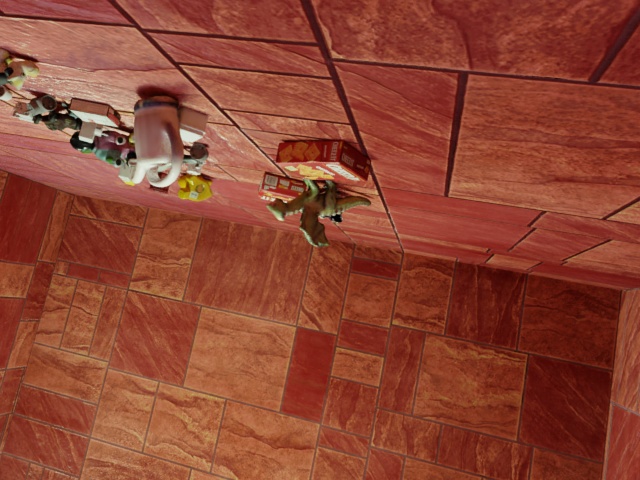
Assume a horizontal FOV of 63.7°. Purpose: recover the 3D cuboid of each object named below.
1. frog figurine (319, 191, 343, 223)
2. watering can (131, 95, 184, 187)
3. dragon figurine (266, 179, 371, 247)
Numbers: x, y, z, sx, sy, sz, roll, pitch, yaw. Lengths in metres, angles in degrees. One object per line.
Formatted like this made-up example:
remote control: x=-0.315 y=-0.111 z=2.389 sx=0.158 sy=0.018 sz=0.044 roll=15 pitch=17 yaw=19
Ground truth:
frog figurine: x=0.026 y=-0.152 z=2.002 sx=0.137 sy=0.120 sz=0.163 roll=-1 pitch=-145 yaw=-17
watering can: x=-0.427 y=-0.245 z=1.309 sx=0.104 sy=0.224 sz=0.347 roll=-5 pitch=-175 yaw=-37
dragon figurine: x=0.006 y=-0.092 z=1.834 sx=0.408 sy=0.245 sz=0.121 roll=17 pitch=166 yaw=-25
